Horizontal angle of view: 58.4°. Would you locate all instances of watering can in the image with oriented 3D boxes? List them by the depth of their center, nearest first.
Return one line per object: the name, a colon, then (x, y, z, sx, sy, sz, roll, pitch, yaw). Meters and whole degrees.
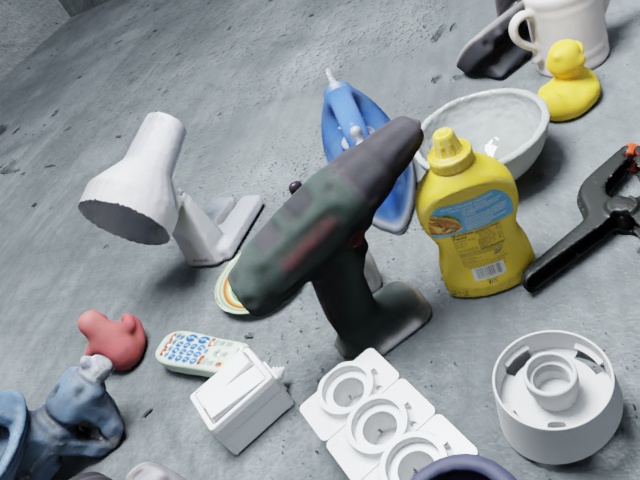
watering can: (0.336, -0.337, 0.784, 0.173, 0.195, 0.100, -43, 39, -17)

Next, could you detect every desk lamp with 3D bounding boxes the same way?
desk lamp: (-0.206, -0.057, 0.806, 0.117, 0.214, 0.203, -2, 46, 32)

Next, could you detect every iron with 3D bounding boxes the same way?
iron: (0.056, -0.132, 0.779, 0.118, 0.142, 0.258, -25, 37, 7)

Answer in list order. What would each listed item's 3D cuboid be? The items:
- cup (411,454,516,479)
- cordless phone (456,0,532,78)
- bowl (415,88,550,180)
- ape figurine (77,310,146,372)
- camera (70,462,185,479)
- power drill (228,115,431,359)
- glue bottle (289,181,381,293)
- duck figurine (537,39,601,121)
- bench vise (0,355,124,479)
cup: (0.119, 0.209, 0.386, 0.117, 0.095, 0.092, -1, 46, 33)
cordless phone: (0.260, -0.354, 0.861, 0.148, 0.185, 0.093, -41, 39, -14)
bowl: (0.204, -0.113, 0.714, 0.167, 0.075, 0.167, -18, 39, 15)
ape figurine: (-0.277, 0.124, 0.747, 0.078, 0.092, 0.076, -34, 37, -5)
camera: (-0.193, 0.260, 0.529, 0.143, 0.101, 0.136, -45, 40, -19)
power drill: (0.033, 0.017, 0.568, 0.230, 0.209, 0.075, -36, 38, -8)
glue bottle: (0.006, 0.002, 0.632, 0.078, 0.174, 0.037, -24, 38, 8)
duck figurine: (0.319, -0.215, 0.746, 0.077, 0.086, 0.105, 11, 53, 41)
bench vise: (-0.338, 0.182, 0.616, 0.121, 0.220, 0.208, 14, 55, 43)
